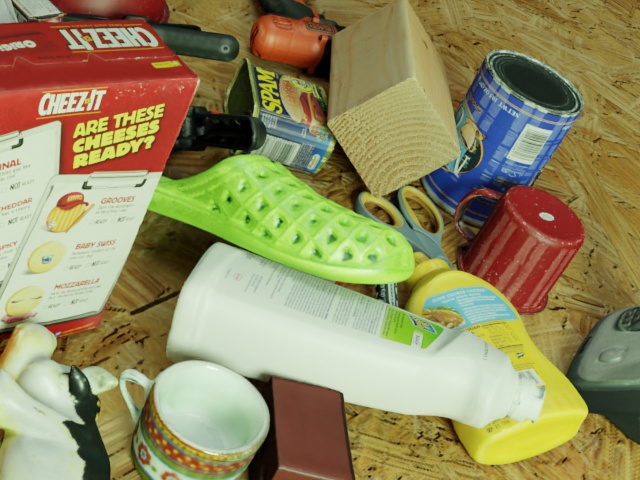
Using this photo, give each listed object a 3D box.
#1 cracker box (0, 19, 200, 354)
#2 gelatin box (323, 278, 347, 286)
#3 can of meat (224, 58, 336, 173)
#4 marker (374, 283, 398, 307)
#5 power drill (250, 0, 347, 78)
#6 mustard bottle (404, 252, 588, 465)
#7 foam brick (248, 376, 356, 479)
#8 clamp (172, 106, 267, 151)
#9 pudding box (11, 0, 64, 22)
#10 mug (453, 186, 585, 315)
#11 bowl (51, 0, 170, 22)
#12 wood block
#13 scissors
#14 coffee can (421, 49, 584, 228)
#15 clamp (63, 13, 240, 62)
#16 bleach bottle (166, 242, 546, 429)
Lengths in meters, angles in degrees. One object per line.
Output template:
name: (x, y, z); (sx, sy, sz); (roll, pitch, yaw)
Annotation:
cracker box: (-0.183, -0.023, 0.623); (0.163, 0.214, 0.072); (-14, 52, -44)
gelatin box: (-0.006, 0.001, 0.876); (0.089, 0.030, 0.073); (35, 34, 10)
can of meat: (-0.037, -0.112, 0.979); (0.083, 0.058, 0.102); (15, 37, -22)
marker: (0.052, 0.047, 0.840); (0.020, 0.020, 0.121); (13, 51, -20)
power drill: (-0.004, -0.249, 1.178); (0.184, 0.057, 0.188); (7, 39, -27)
mustard bottle: (0.117, 0.080, 0.828); (0.096, 0.058, 0.192); (-11, 48, -23)
foam brick: (-0.014, 0.136, 0.674); (0.051, 0.053, 0.078); (15, 35, -18)
clamp: (-0.117, -0.090, 0.857); (0.164, 0.036, 0.210); (3, 8, 2)
pudding box: (-0.264, -0.177, 0.880); (0.114, 0.090, 0.039); (42, 38, 22)
mug: (0.172, -0.001, 0.951); (0.117, 0.082, 0.093); (40, 36, 18)
bowl: (-0.220, -0.270, 1.063); (0.162, 0.055, 0.162); (18, 36, -14)
wood block: (0.068, -0.141, 1.014); (0.090, 0.090, 0.206); (55, 19, -25)
scissors: (0.086, 0.016, 0.930); (0.096, 0.016, 0.202); (10, 38, -20)
coffee can: (0.172, -0.096, 1.022); (0.102, 0.140, 0.103); (18, 36, -13)
clamp: (-0.169, -0.192, 1.000); (0.171, 0.039, 0.120); (6, 8, -18)
bleach bottle: (0.030, 0.077, 0.729); (0.251, 0.068, 0.102); (18, 24, 3)
